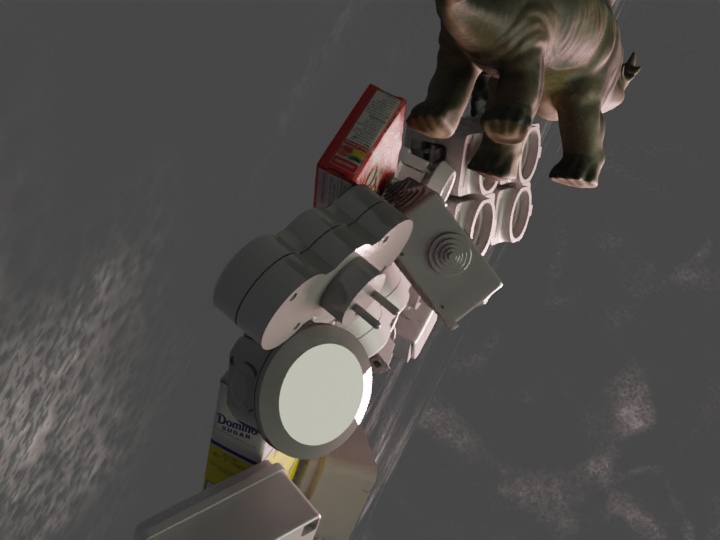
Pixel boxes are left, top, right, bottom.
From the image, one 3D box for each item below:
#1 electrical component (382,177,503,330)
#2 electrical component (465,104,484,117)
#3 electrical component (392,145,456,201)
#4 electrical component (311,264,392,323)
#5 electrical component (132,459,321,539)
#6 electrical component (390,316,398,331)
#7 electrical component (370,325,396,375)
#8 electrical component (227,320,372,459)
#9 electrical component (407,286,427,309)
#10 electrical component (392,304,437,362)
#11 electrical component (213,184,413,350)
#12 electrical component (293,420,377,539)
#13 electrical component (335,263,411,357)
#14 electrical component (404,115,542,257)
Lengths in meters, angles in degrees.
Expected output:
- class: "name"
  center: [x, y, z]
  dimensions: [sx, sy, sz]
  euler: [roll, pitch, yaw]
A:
- class: "electrical component"
  center: [0.048, -0.015, 0.751]
  dimensions: [0.048, 0.099, 0.099]
  euler: [-38, -165, 0]
- class: "electrical component"
  center: [0.126, -0.154, 1.125]
  dimensions: [0.035, 0.035, 0.061]
  euler: [-62, 172, -10]
- class: "electrical component"
  center: [0.040, -0.068, 0.823]
  dimensions: [0.048, 0.055, 0.066]
  euler: [-63, 170, -2]
- class: "electrical component"
  center: [-0.015, 0.009, 0.705]
  dimensions: [0.078, 0.040, 0.040]
  euler: [-27, 156, -18]
- class: "electrical component"
  center: [-0.091, 0.190, 0.688]
  dimensions: [0.109, 0.056, 0.108]
  euler: [-22, 144, -37]
- class: "electrical component"
  center: [0.000, 0.035, 0.878]
  dimensions: [0.048, 0.055, 0.066]
  euler: [-46, 159, -62]
- class: "electrical component"
  center: [0.006, 0.064, 0.990]
  dimensions: [0.048, 0.066, 0.055]
  euler: [-30, -162, 30]
- class: "electrical component"
  center: [-0.037, 0.068, 0.639]
  dimensions: [0.080, 0.051, 0.080]
  euler: [-9, 105, -37]
- class: "electrical component"
  center: [0.039, 0.010, 0.951]
  dimensions: [0.077, 0.079, 0.043]
  euler: [-67, 169, 16]
- class: "electrical component"
  center: [0.041, 0.051, 1.118]
  dimensions: [0.061, 0.062, 0.096]
  euler: [-61, 170, -13]
- class: "electrical component"
  center: [-0.011, 0.006, 0.608]
  dimensions: [0.138, 0.074, 0.052]
  euler: [-33, 156, -47]
- class: "electrical component"
  center: [-0.034, 0.161, 0.891]
  dimensions: [0.113, 0.057, 0.078]
  euler: [-114, -136, -64]
- class: "electrical component"
  center: [0.000, 0.000, 0.805]
  dimensions: [0.073, 0.052, 0.138]
  euler: [63, 35, -26]
- class: "electrical component"
  center: [0.100, -0.075, 0.936]
  dimensions: [0.186, 0.060, 0.105]
  euler: [-21, 121, -61]
